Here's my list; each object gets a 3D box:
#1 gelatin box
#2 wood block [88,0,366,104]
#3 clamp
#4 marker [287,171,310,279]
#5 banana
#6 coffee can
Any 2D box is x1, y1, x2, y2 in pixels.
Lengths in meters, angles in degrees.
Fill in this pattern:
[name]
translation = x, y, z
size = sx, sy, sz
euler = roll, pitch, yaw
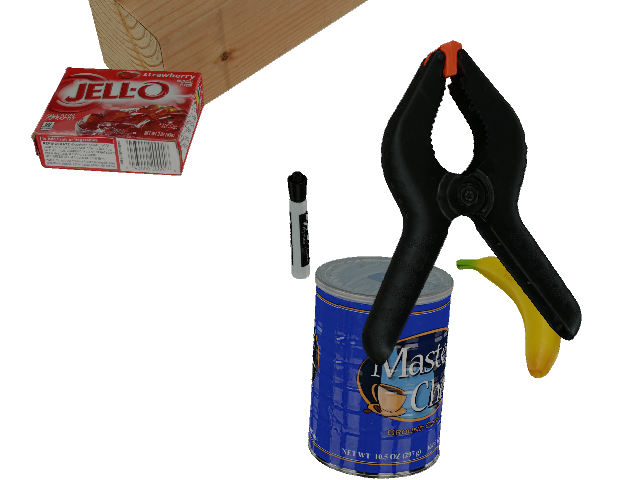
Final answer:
[gelatin box]
translation = -0.122, -0.075, 0.652
size = 0.089, 0.030, 0.073
euler = 4, 41, 5
[wood block]
translation = -0.058, -0.189, 0.788
size = 0.205, 0.090, 0.091
euler = -37, -27, -22
[clamp]
translation = 0.065, -0.015, 0.567
size = 0.120, 0.171, 0.039
euler = -15, 0, -17
[marker]
translation = -0.021, -0.015, 1.041
size = 0.020, 0.121, 0.020
euler = -1, 37, 0
[banana]
translation = 0.214, 0.071, 1.133
size = 0.069, 0.037, 0.198
euler = -28, 37, 0
[coffee can]
translation = 0.044, 0.093, 0.807
size = 0.103, 0.140, 0.103
euler = 2, 15, -1
